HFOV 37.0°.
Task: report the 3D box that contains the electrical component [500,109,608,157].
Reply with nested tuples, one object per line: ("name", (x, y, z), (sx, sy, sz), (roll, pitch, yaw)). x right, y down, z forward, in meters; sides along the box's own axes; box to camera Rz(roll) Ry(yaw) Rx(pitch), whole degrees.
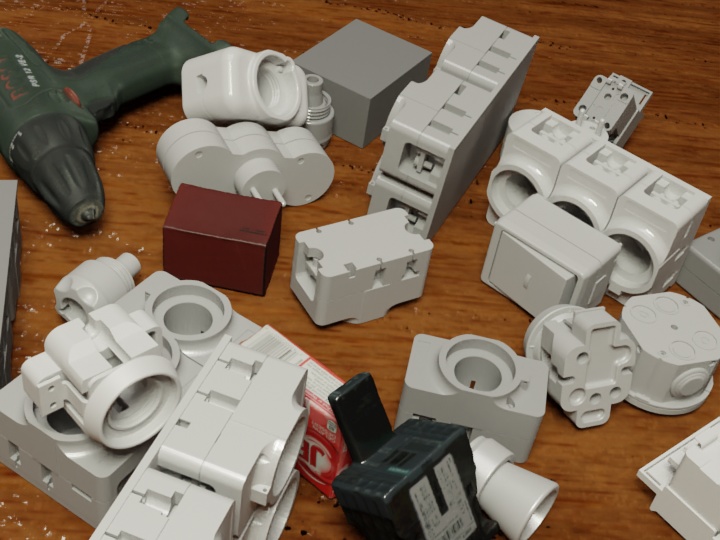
("electrical component", (0.187, -0.101, 0.909), (0.138, 0.073, 0.052), (32, 46, 23))

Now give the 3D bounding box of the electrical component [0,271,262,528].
("electrical component", (-0.139, 0.073, 0.663), (0.089, 0.061, 0.150), (28, 45, 20))

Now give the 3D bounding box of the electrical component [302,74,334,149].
("electrical component", (-0.043, -0.135, 0.911), (0.043, 0.062, 0.043), (5, 42, -5))

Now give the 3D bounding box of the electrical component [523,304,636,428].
("electrical component", (0.147, 0.058, 0.730), (0.058, 0.078, 0.057), (-8, 26, -18))

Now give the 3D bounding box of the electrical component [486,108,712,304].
("electrical component", (0.178, -0.046, 0.833), (0.150, 0.089, 0.062), (34, 47, 25))

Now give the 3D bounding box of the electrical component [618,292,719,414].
("electrical component", (0.213, 0.057, 0.755), (0.080, 0.051, 0.080), (6, 42, -5))

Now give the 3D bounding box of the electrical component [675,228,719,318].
("electrical component", (0.293, -0.003, 0.819), (0.047, 0.075, 0.083), (-21, 50, -29))

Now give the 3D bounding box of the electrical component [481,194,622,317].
("electrical component", (0.134, -0.007, 0.804), (0.096, 0.061, 0.061), (35, 48, 25))

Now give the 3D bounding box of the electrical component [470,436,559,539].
("electrical component", (0.086, 0.133, 0.653), (0.055, 0.045, 0.045), (33, 47, 25))

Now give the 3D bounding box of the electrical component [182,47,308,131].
("electrical component", (-0.087, -0.141, 0.857), (0.059, 0.053, 0.095), (-7, -7, 37))

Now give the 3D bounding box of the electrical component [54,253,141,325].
("electrical component", (-0.176, 0.011, 0.739), (0.043, 0.043, 0.062), (25, 43, 16))

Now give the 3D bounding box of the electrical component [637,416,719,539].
("electrical component", (0.249, 0.121, 0.682), (0.121, 0.063, 0.079), (-23, 51, -31))

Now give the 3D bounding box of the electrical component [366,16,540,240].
("electrical component", (0.072, -0.116, 0.873), (0.060, 0.105, 0.186), (26, 46, 11))

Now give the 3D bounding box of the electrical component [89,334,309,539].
("electrical component", (-0.086, 0.140, 0.567), (0.060, 0.105, 0.186), (19, 43, 10))

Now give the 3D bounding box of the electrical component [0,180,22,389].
("electrical component", (-0.279, 0.023, 0.692), (0.105, 0.060, 0.186), (-1, 43, -12))

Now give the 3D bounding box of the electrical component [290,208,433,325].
("electrical component", (0.000, 0.000, 0.775), (0.089, 0.055, 0.050), (-15, 48, -26))

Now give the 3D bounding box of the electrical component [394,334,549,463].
("electrical component", (0.073, 0.080, 0.700), (0.089, 0.055, 0.050), (13, 42, 3))

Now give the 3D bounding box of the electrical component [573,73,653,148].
("electrical component", (0.219, -0.137, 0.953), (0.042, 0.064, 0.081), (32, 88, 25))

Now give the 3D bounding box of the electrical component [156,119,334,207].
("electrical component", (-0.080, -0.072, 0.825), (0.138, 0.052, 0.073), (0, 40, -34))

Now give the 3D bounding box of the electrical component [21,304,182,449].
("electrical component", (-0.135, 0.060, 0.587), (0.078, 0.058, 0.057), (-26, 50, -34))
